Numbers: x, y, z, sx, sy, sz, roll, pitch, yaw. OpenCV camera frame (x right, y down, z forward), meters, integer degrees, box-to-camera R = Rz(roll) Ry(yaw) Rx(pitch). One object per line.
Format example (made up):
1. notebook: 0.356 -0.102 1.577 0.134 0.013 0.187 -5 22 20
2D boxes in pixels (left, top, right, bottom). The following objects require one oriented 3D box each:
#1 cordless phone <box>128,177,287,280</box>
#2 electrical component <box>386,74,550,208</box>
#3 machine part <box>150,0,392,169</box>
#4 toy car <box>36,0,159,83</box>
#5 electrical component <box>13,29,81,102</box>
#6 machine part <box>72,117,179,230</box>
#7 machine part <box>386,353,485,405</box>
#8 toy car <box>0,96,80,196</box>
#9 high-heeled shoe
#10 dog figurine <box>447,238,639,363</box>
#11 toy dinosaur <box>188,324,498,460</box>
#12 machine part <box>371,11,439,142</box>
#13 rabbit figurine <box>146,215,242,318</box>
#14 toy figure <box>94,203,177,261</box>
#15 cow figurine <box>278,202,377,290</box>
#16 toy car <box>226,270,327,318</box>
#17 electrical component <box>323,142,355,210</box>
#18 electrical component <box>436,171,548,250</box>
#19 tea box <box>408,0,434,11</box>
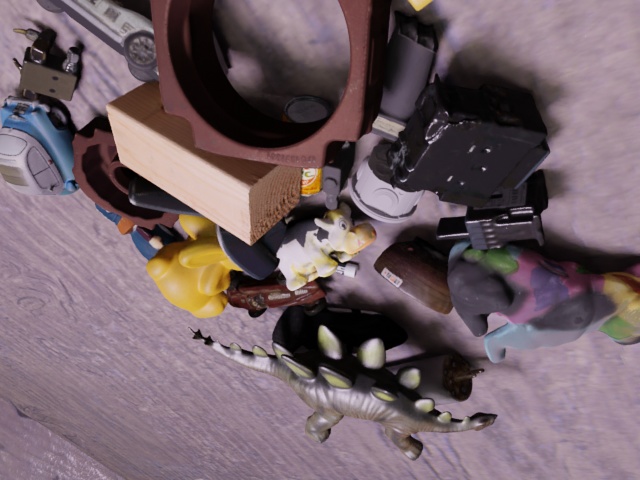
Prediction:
1. cordless phone: -0.140 -0.030 0.659 0.184 0.147 0.088 6 133 -19
2. electrical component: 0.146 -0.089 0.516 0.134 0.058 0.114 7 146 -14
3. machine part: -0.042 -0.176 0.483 0.202 0.087 0.200 11 121 15
4. toy car: -0.229 -0.235 0.564 0.201 0.056 0.073 36 174 -15
5. electrical component: -0.343 -0.216 0.670 0.078 0.045 0.102 7 151 -25
6. machine part: -0.258 -0.094 0.752 0.179 0.056 0.179 13 139 12
7. machine part: 0.162 0.239 0.892 0.079 0.079 0.243 43 138 -21
8. toy car: -0.400 -0.117 0.763 0.109 0.103 0.161 12 142 13
9. high-heeled shoe: 0.025 0.156 0.896 0.145 0.086 0.249 11 165 -27
10. dog figurine: 0.278 0.053 0.605 0.219 0.108 0.191 -19 122 35
11. toy dinosaur: 0.024 0.216 0.812 0.472 0.105 0.198 7 133 15
12. machine part: 0.080 -0.150 0.529 0.084 0.039 0.138 25 144 13
13. rabbit figurine: -0.153 0.019 0.785 0.173 0.122 0.162 -18 146 13
14. toy figure: -0.287 -0.017 0.853 0.064 0.058 0.154 -27 115 38
15. cow figurine: 0.000 -0.003 0.709 0.167 0.068 0.098 -33 86 45
16. toy car: -0.078 0.087 0.857 0.202 0.053 0.089 -7 129 42
17. electrical component: 0.021 -0.083 0.611 0.021 0.063 0.093 16 139 11
18. electrical component: 0.182 -0.030 0.583 0.119 0.075 0.047 -1 136 32
19. tea box: 0.109 -0.256 0.368 0.098 0.068 0.170 42 137 -20
